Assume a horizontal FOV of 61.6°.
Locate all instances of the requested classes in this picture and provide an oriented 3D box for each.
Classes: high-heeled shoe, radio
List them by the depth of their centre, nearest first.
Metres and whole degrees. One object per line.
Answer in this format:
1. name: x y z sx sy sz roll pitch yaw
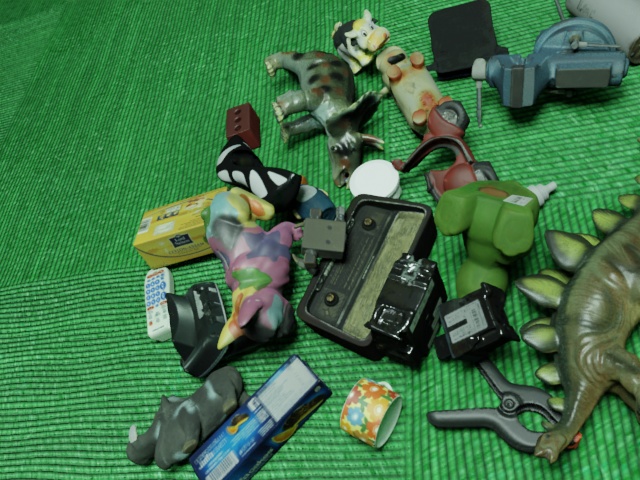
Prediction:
1. radio: 0.071 0.046 0.789 0.131 0.073 0.229 17 67 30
2. high-heeled shoe: -0.102 -0.134 0.913 0.145 0.086 0.249 -44 47 32

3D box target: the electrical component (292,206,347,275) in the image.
1. electrical component: -0.001 -0.001 0.782 0.078 0.045 0.102 2 59 -4

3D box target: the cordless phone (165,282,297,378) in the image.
1. cordless phone: -0.138 0.118 0.837 0.184 0.088 0.147 -18 40 -8

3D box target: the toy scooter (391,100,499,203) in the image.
1. toy scooter: 0.188 -0.109 0.821 0.135 0.075 0.184 -27 80 19

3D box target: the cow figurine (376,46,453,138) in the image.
1. cow figurine: 0.159 -0.258 0.928 0.085 0.127 0.195 -28 68 4

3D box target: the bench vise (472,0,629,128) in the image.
1. bench vise: 0.364 -0.290 0.860 0.224 0.128 0.241 -4 38 31

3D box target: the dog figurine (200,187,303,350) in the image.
1. dog figurine: -0.112 0.047 0.780 0.108 0.191 0.219 -44 18 39

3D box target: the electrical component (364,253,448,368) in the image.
1. electrical component: 0.117 0.097 0.701 0.058 0.134 0.115 19 66 30

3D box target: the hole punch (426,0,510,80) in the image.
1. hole punch: 0.257 -0.349 0.965 0.142 0.092 0.115 -8 87 15

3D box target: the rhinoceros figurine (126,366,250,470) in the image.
1. rhinoceros figurine: -0.188 0.255 0.764 0.190 0.073 0.112 -38 55 -4

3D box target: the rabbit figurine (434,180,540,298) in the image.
1. rabbit figurine: 0.218 0.010 0.717 0.121 0.170 0.159 15 27 23

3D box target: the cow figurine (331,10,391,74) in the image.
1. cow figurine: 0.073 -0.374 0.989 0.068 0.098 0.167 -46 10 -4

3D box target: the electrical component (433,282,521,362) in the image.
1. electrical component: 0.180 0.110 0.667 0.119 0.047 0.075 -33 51 38

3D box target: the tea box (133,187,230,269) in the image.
1. tea box: -0.228 -0.021 0.943 0.170 0.068 0.098 -14 41 13

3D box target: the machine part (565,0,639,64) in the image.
1. machine part: 0.483 -0.364 0.876 0.079 0.079 0.243 -28 55 4

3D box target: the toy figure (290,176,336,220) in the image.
1. toy figure: -0.034 -0.077 0.921 0.064 0.057 0.155 -18 42 -36

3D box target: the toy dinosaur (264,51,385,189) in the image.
1. toy dinosaur: 0.004 -0.280 1.000 0.192 0.131 0.405 -12 51 1

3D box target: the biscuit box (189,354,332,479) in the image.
1. biscuit box: -0.079 0.252 0.728 0.202 0.062 0.059 -44 55 -8

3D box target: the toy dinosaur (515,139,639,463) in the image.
1. toy dinosaur: 0.361 0.054 0.652 0.199 0.104 0.471 25 66 36
